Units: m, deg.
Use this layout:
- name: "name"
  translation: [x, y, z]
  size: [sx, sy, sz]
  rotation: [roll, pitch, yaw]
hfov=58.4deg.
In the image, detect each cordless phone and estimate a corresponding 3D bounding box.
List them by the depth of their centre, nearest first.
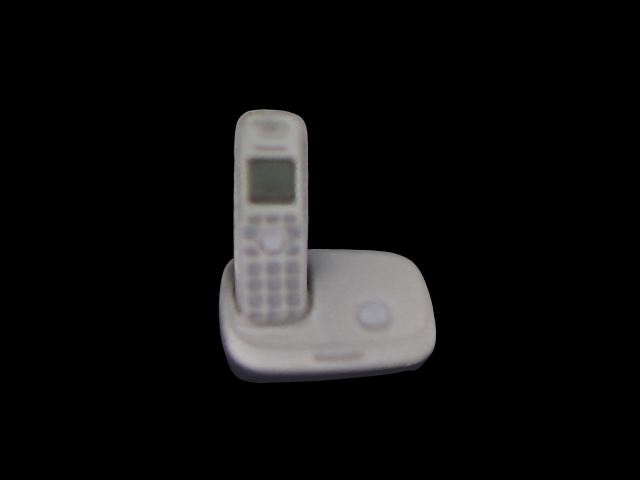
- name: "cordless phone"
  translation: [0.004, 0.001, 0.400]
  size: [0.148, 0.185, 0.094]
  rotation: [0, 2, -11]
